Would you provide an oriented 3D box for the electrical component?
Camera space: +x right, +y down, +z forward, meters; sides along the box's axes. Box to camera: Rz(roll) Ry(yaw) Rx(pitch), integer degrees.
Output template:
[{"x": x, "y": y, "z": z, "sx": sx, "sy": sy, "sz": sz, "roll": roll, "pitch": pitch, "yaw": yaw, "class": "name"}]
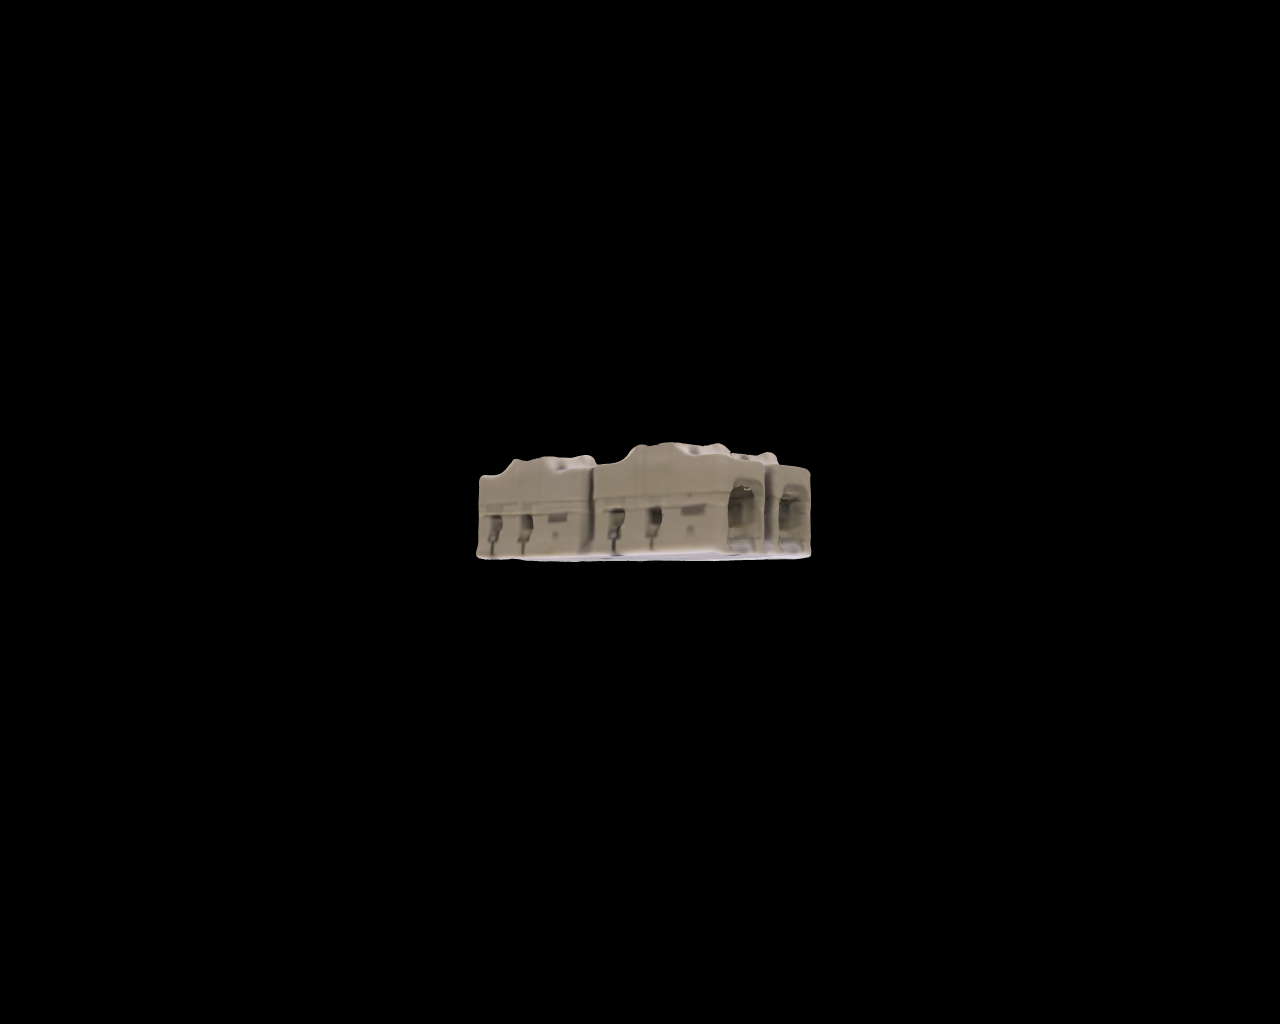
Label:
[{"x": 0.001, "y": -0.003, "z": 0.650, "sx": 0.186, "sy": 0.060, "sz": 0.105, "roll": -3, "pitch": -5, "yaw": 37, "class": "electrical component"}]
